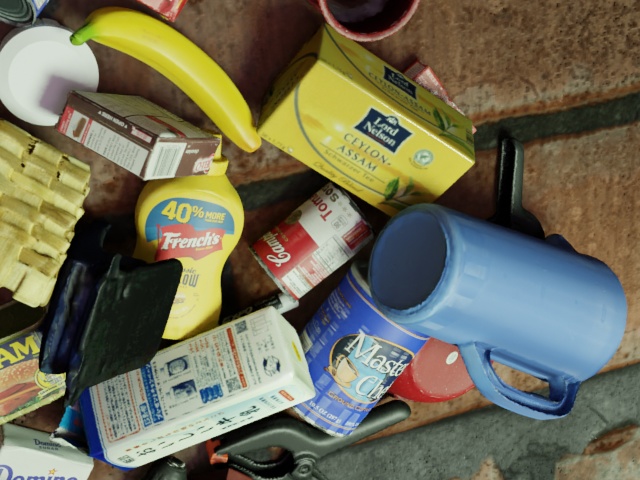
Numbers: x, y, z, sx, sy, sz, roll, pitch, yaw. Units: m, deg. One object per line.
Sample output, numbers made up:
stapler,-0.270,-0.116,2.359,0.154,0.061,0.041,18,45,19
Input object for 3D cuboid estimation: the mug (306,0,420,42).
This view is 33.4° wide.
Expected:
mug,0.025,-0.231,0.887,0.093,0.082,0.117,-28,121,-7

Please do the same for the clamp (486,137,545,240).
clamp,0.172,-0.008,1.072,0.120,0.039,0.171,-28,121,-5

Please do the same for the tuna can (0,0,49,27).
tuna can,-0.242,-0.201,0.799,0.086,0.086,0.033,42,67,-31

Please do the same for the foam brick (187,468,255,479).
foam brick,-0.101,0.266,1.070,0.051,0.053,0.078,36,141,-30

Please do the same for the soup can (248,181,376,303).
soup can,-0.007,0.001,0.993,0.102,0.068,0.068,-39,121,0

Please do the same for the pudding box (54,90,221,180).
pudding box,-0.144,-0.085,0.860,0.090,0.113,0.039,28,102,16

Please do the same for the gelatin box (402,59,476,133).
gelatin box,0.093,-0.111,0.999,0.073,0.030,0.089,-40,120,3

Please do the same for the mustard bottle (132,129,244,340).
mustard bottle,-0.120,-0.007,0.953,0.096,0.058,0.192,11,109,-17

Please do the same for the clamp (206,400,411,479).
clamp,-0.018,0.237,1.118,0.209,0.036,0.165,3,116,-19

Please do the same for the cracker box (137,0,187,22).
cracker box,-0.162,-0.289,0.796,0.213,0.072,0.164,27,102,-30

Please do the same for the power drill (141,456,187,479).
power drill,-0.221,0.287,1.012,0.187,0.057,0.184,15,106,-56

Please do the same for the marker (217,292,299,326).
marker,-0.079,0.079,1.031,0.121,0.020,0.020,-23,120,-9

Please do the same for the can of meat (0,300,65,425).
can of meat,-0.277,0.109,0.950,0.102,0.057,0.084,-24,122,-9

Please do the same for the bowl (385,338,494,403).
bowl,0.126,0.111,1.102,0.162,0.055,0.162,-8,116,-17

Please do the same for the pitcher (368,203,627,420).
pitcher,0.161,0.058,0.973,0.242,0.149,0.145,19,111,-40

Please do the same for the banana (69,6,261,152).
banana,-0.123,-0.141,0.888,0.197,0.037,0.069,28,59,-36

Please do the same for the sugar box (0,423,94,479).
sugar box,-0.296,0.266,1.023,0.093,0.048,0.176,21,107,-28

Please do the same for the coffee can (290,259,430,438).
coffee can,0.033,0.104,1.030,0.102,0.103,0.140,30,106,-29
